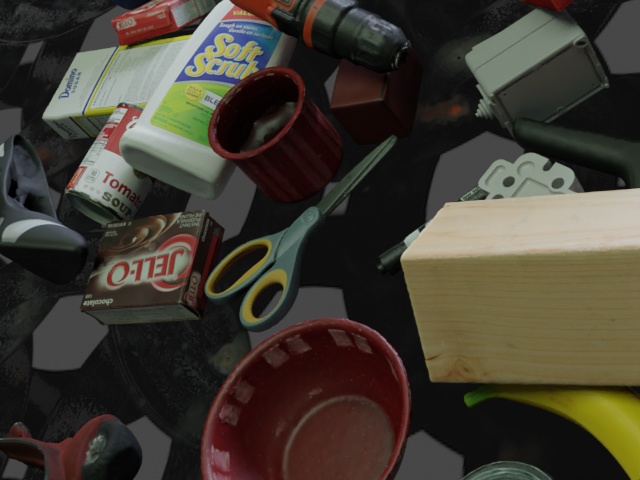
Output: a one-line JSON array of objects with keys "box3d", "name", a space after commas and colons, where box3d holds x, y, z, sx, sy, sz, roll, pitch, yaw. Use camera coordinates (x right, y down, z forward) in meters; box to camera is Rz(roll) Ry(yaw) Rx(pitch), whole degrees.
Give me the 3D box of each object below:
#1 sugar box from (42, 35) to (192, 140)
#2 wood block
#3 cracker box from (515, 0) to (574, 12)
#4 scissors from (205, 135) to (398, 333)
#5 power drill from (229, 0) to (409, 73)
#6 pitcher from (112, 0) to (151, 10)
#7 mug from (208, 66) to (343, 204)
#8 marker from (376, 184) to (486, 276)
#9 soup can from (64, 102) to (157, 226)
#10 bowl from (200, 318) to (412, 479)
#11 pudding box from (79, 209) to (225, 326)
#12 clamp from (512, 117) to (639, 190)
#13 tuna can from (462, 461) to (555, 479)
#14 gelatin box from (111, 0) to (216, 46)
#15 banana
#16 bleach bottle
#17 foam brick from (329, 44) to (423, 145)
[{"box3d": [-0.193, -0.152, 1.080, 0.177, 0.048, 0.093, -1, 56, 38], "name": "sugar box"}, {"box3d": [0.166, 0.027, 0.635, 0.206, 0.091, 0.090, -4, 24, 30], "name": "wood block"}, {"box3d": [0.186, -0.264, 0.824, 0.164, 0.072, 0.214, -41, 22, 3], "name": "cracker box"}, {"box3d": [-0.006, 0.001, 0.856, 0.202, 0.016, 0.096, -34, 47, 10], "name": "scissors"}, {"box3d": [0.031, -0.241, 0.868, 0.185, 0.057, 0.187, 31, 89, 27], "name": "power drill"}, {"box3d": [-0.123, -0.348, 1.127, 0.243, 0.144, 0.149, -16, 63, 21], "name": "pitcher"}, {"box3d": [-0.036, -0.092, 0.898, 0.093, 0.081, 0.117, -30, 46, 14], "name": "mug"}, {"box3d": [0.093, -0.012, 0.794, 0.121, 0.020, 0.020, -36, 45, 8], "name": "marker"}, {"box3d": [-0.185, -0.068, 0.996, 0.069, 0.068, 0.102, 13, 67, 40], "name": "soup can"}, {"box3d": [0.000, 0.136, 0.725, 0.162, 0.055, 0.162, -19, 50, 23], "name": "bowl"}, {"box3d": [-0.144, 0.025, 0.919, 0.114, 0.039, 0.090, -8, 55, 31], "name": "pudding box"}, {"box3d": [0.244, -0.063, 0.711, 0.164, 0.036, 0.210, -37, 47, 6], "name": "clamp"}, {"box3d": [0.113, 0.176, 0.632, 0.086, 0.033, 0.086, -18, 50, 23], "name": "tuna can"}, {"box3d": [-0.159, -0.232, 1.094, 0.073, 0.030, 0.089, -8, 22, 29], "name": "gelatin box"}, {"box3d": [0.172, 0.120, 0.632, 0.198, 0.037, 0.070, 37, 103, 47], "name": "banana"}, {"box3d": [-0.082, -0.166, 0.971, 0.102, 0.068, 0.250, 24, 72, 1], "name": "bleach bottle"}, {"box3d": [0.048, -0.126, 0.885, 0.051, 0.053, 0.078, -7, 54, 31], "name": "foam brick"}]
